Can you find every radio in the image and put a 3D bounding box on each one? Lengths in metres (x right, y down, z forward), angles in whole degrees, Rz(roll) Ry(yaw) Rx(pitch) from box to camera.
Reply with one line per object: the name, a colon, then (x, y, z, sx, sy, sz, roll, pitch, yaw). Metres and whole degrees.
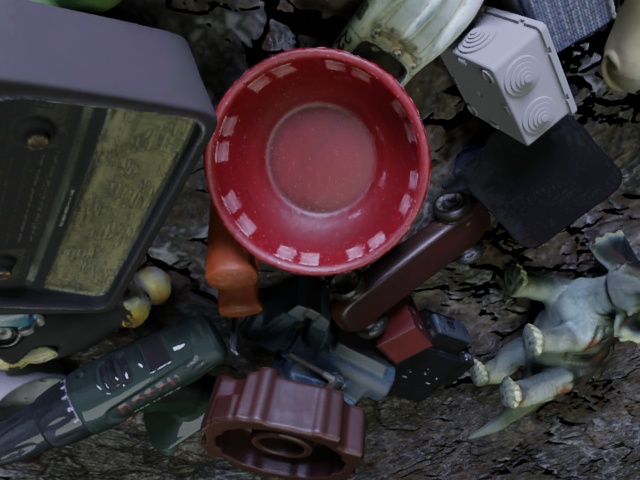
radio: (-0.175, -0.035, 0.352, 0.131, 0.073, 0.229, 3, 141, -38)

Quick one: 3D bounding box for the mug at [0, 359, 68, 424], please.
mug: (-0.325, 0.150, 0.564, 0.109, 0.107, 0.080, -47, 143, -1)

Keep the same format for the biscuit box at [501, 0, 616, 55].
biscuit box: (0.144, -0.229, 0.374, 0.063, 0.059, 0.202, -29, 131, 15)

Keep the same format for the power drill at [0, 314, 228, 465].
power drill: (-0.196, 0.174, 0.579, 0.232, 0.086, 0.207, -32, 147, -8)

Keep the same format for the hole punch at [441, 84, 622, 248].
hole punch: (0.203, -0.073, 0.519, 0.142, 0.092, 0.115, -40, 97, 25)

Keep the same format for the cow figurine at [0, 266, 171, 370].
cow figurine: (-0.232, 0.073, 0.534, 0.167, 0.098, 0.068, -10, 128, -11)

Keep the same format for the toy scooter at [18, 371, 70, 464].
toy scooter: (-0.353, 0.222, 0.654, 0.184, 0.075, 0.135, -18, 131, 8)

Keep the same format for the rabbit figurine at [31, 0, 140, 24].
rabbit figurine: (-0.157, -0.165, 0.333, 0.170, 0.121, 0.159, -40, 150, 4)

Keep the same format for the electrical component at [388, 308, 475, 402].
electrical component: (0.131, 0.151, 0.706, 0.115, 0.058, 0.134, 19, 125, -28)

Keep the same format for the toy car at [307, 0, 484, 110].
toy car: (0.049, -0.150, 0.426, 0.073, 0.056, 0.201, 26, 122, -29)

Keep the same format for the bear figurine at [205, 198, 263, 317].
bear figurine: (-0.001, -0.006, 0.500, 0.196, 0.132, 0.120, 0, 155, -6)

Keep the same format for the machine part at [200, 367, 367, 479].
machine part: (-0.037, 0.197, 0.557, 0.179, 0.056, 0.179, 7, 140, 6)

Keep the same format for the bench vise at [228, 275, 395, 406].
bench vise: (-0.040, 0.164, 0.643, 0.223, 0.129, 0.240, 23, 118, -25)

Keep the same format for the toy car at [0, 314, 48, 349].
toy car: (-0.311, 0.024, 0.454, 0.162, 0.109, 0.102, 10, 132, -1)

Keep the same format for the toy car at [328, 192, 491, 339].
toy car: (0.095, 0.024, 0.576, 0.202, 0.053, 0.089, -38, 129, -4)

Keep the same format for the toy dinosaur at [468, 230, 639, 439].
toy dinosaur: (0.320, 0.135, 0.700, 0.192, 0.131, 0.404, -3, 137, -9)

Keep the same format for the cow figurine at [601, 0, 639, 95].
cow figurine: (0.267, -0.204, 0.411, 0.127, 0.086, 0.194, -16, 133, -6)
